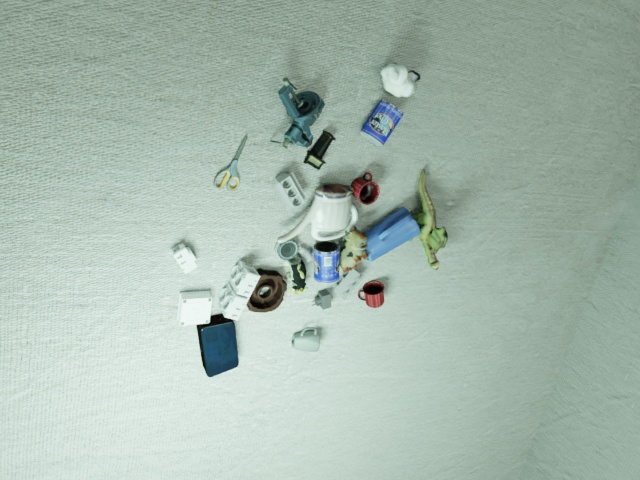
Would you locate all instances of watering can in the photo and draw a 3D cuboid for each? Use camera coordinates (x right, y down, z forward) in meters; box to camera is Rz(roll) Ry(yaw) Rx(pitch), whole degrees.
[{"bbox_3d":[0.006,-0.096,1.898,0.349,0.105,0.220,-9,117,-32],"label":"watering can"}]

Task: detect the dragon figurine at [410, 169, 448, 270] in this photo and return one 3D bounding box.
[{"bbox_3d":[0.455,-0.061,2.082,0.123,0.247,0.402,-13,119,-16],"label":"dragon figurine"}]

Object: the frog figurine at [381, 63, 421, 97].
[{"bbox_3d":[0.273,-0.558,1.808,0.137,0.162,0.121,46,122,-3],"label":"frog figurine"}]
